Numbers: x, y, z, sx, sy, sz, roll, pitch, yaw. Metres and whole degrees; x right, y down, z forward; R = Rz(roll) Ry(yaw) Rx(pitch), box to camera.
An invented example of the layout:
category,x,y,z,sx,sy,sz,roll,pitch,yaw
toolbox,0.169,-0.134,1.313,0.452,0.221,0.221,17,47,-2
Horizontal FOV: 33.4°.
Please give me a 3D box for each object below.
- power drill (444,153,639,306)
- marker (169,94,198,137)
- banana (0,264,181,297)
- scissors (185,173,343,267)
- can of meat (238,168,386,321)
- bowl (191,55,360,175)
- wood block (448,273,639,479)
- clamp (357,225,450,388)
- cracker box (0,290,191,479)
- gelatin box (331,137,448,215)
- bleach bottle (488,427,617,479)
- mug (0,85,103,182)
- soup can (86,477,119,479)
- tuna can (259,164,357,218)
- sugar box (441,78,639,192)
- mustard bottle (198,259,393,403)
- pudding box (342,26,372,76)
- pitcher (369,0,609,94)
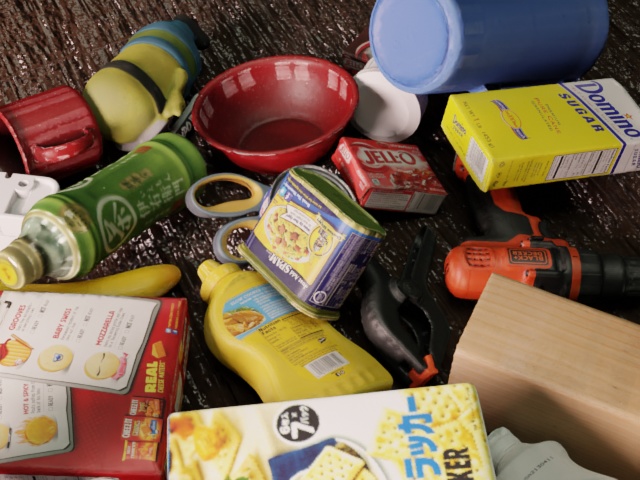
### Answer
category,x,y,z,sx,sy,sz,roll,pitch,yaw
power drill,0.198,-0.019,0.962,0.184,0.057,0.187,3,46,-5
marker,-0.141,-0.102,1.047,0.020,0.020,0.121,17,48,13
banana,-0.217,0.044,0.893,0.197,0.037,0.069,1,49,-2
scissors,-0.025,-0.023,0.976,0.201,0.016,0.096,-1,72,-27
can of meat,-0.006,0.001,0.860,0.102,0.084,0.057,42,18,34
bowl,-0.040,-0.112,1.029,0.162,0.055,0.162,-5,43,4
wood block,0.208,0.115,0.812,0.206,0.091,0.090,20,49,16
clamp,0.072,0.045,0.898,0.120,0.039,0.171,-4,57,-30
cracker box,-0.211,0.120,0.800,0.213,0.072,0.164,2,46,0
gelatin box,0.064,-0.060,0.992,0.089,0.030,0.073,4,41,-31
bleach bottle,0.215,0.216,0.738,0.102,0.068,0.251,-31,53,-27
mug,-0.248,-0.092,0.978,0.081,0.093,0.117,-26,23,-31
soup can,-0.140,0.210,0.696,0.068,0.102,0.068,2,47,-2
tuna can,-0.010,-0.021,0.947,0.086,0.034,0.086,9,63,-19
sugar box,0.210,-0.098,0.967,0.176,0.048,0.093,-11,50,-17
mustard bottle,-0.037,0.078,0.855,0.096,0.058,0.192,-22,51,-35
pudding box,0.089,-0.201,1.140,0.090,0.039,0.113,26,50,20
pitcher,0.167,-0.195,1.034,0.242,0.145,0.149,-16,45,-43
